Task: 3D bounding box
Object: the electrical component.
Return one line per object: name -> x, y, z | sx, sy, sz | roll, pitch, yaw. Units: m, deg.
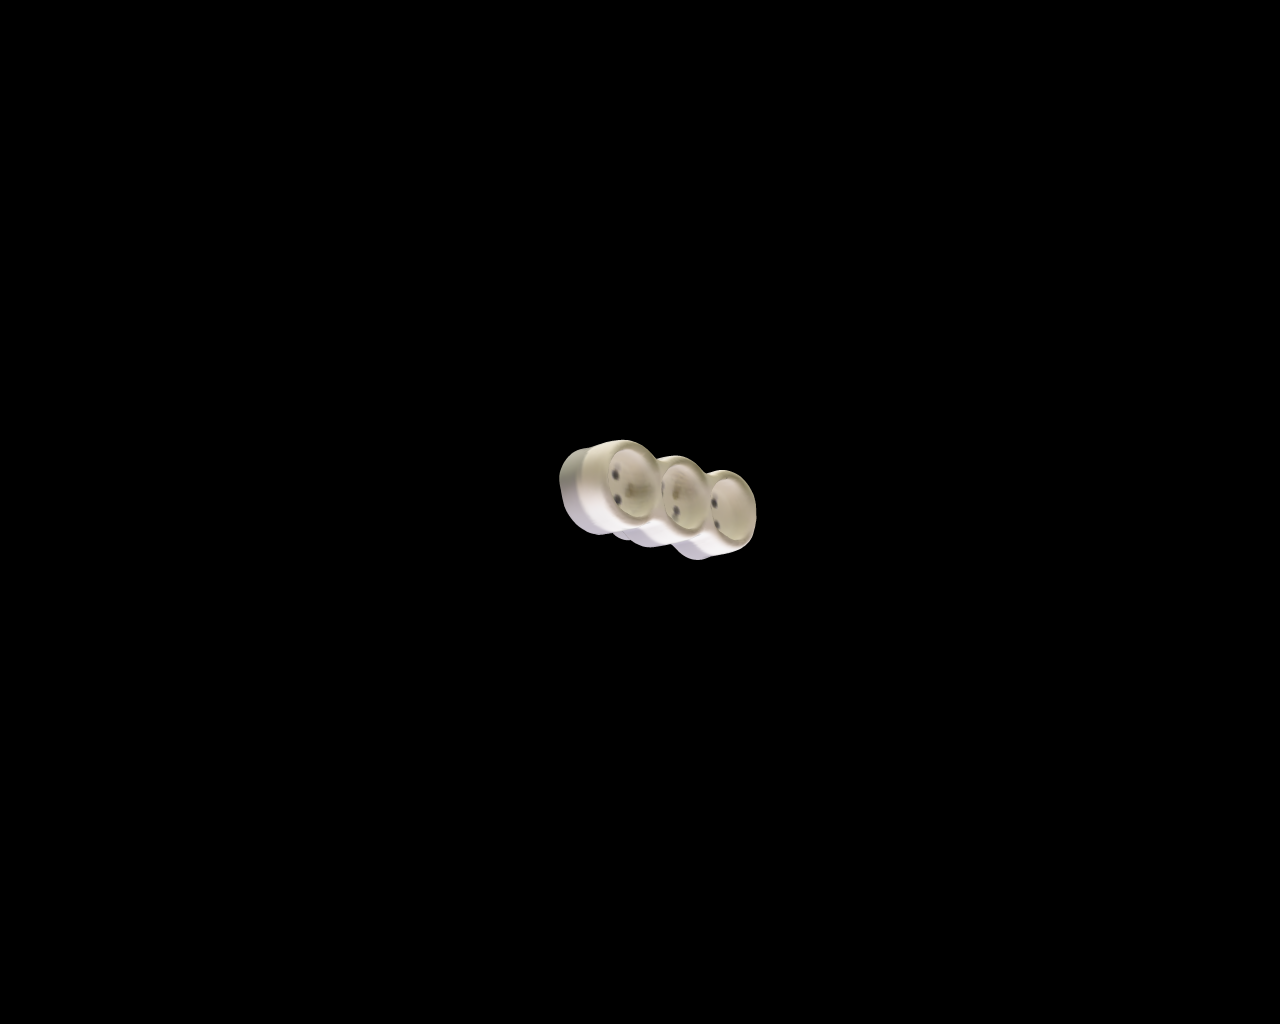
electrical component -> 0.001, -0.003, 0.650 | 0.073, 0.052, 0.138 | -14, -20, 42
